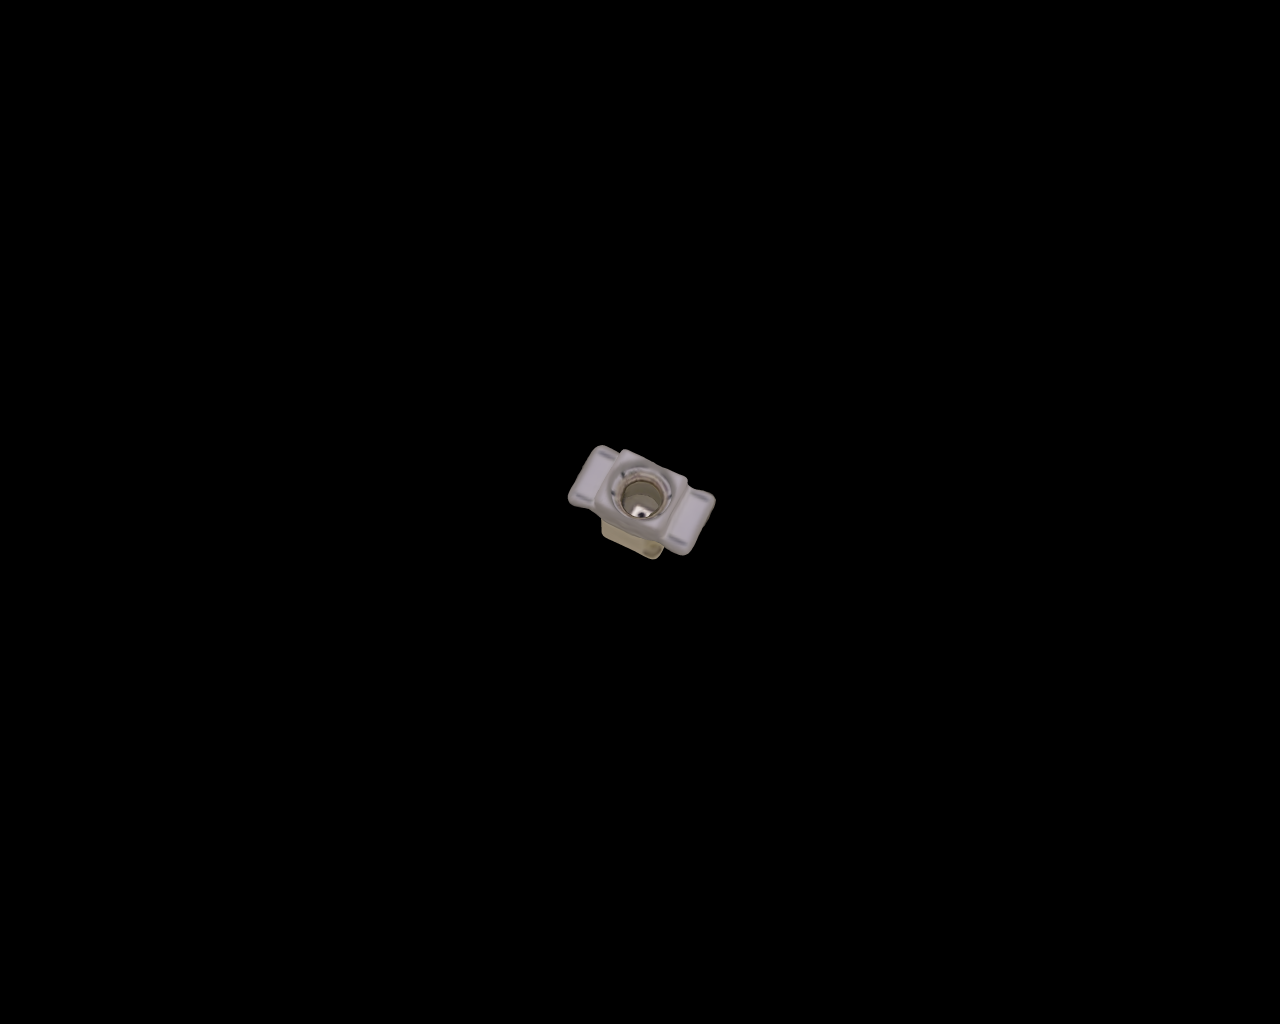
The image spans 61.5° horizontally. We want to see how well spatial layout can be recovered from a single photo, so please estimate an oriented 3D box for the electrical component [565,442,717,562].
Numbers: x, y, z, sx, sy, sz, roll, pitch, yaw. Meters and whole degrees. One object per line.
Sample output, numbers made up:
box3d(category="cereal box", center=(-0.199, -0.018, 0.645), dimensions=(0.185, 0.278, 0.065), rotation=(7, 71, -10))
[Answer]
box3d(category="electrical component", center=(0.001, -0.003, 0.650), dimensions=(0.081, 0.042, 0.063), rotation=(26, -20, 11))
